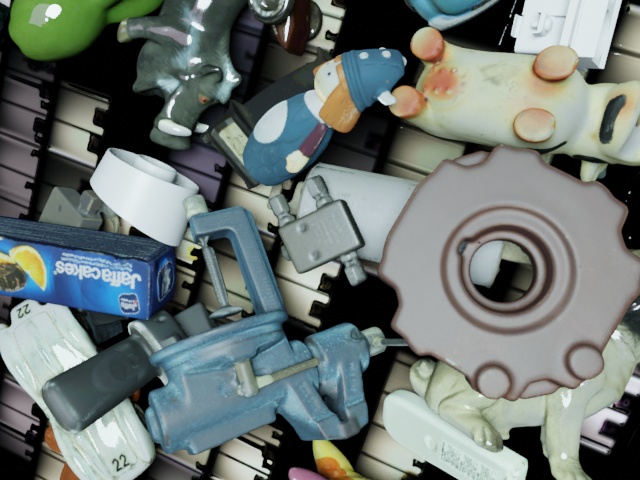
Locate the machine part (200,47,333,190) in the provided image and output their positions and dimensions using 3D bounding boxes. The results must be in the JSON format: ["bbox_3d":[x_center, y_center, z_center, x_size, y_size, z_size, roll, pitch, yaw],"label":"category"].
[{"bbox_3d":[-0.034,-0.111,0.489,0.139,0.039,0.084,-38,107,14],"label":"machine part"}]

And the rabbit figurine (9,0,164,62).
[{"bbox_3d":[-0.225,-0.242,0.490,0.159,0.121,0.170,-2,84,-6],"label":"rabbit figurine"}]

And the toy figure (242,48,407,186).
[{"bbox_3d":[-0.001,-0.098,0.424,0.154,0.058,0.064,-36,74,35],"label":"toy figure"}]

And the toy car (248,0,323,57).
[{"bbox_3d":[-0.033,-0.260,0.447,0.053,0.089,0.202,3,101,15],"label":"toy car"}]

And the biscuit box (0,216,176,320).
[{"bbox_3d":[-0.243,0.023,0.513,0.203,0.063,0.059,8,106,7],"label":"biscuit box"}]

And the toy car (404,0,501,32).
[{"bbox_3d":[0.092,-0.254,0.408,0.109,0.103,0.161,-27,93,16],"label":"toy car"}]

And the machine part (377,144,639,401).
[{"bbox_3d":[0.128,0.021,0.379,0.179,0.056,0.179,-2,82,12],"label":"machine part"}]

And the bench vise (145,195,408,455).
[{"bbox_3d":[-0.053,0.066,0.470,0.224,0.129,0.240,-17,78,-15],"label":"bench vise"}]

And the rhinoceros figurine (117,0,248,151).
[{"bbox_3d":[-0.117,-0.178,0.495,0.112,0.073,0.190,25,103,1],"label":"rhinoceros figurine"}]

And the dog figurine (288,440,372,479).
[{"bbox_3d":[0.080,0.250,0.489,0.219,0.108,0.191,38,107,9],"label":"dog figurine"}]

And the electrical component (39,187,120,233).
[{"bbox_3d":[-0.256,-0.011,0.570,0.078,0.045,0.102,35,105,29],"label":"electrical component"}]

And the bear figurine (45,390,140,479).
[{"bbox_3d":[-0.255,0.237,0.565,0.120,0.132,0.195,14,109,30],"label":"bear figurine"}]

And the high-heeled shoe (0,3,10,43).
[{"bbox_3d":[-0.388,-0.138,0.588,0.145,0.086,0.248,-9,117,-14],"label":"high-heeled shoe"}]

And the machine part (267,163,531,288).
[{"bbox_3d":[0.070,-0.014,0.463,0.243,0.079,0.079,12,102,12],"label":"machine part"}]

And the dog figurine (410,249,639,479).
[{"bbox_3d":[0.185,0.079,0.447,0.172,0.121,0.190,22,90,7],"label":"dog figurine"}]

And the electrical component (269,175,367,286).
[{"bbox_3d":[-0.001,-0.001,0.430,0.063,0.021,0.094,-27,85,14],"label":"electrical component"}]

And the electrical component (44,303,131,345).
[{"bbox_3d":[-0.247,0.074,0.577,0.119,0.048,0.074,-18,94,16],"label":"electrical component"}]

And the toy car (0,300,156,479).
[{"bbox_3d":[-0.233,0.143,0.514,0.073,0.056,0.201,-34,85,-11],"label":"toy car"}]

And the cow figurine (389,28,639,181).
[{"bbox_3d":[0.166,-0.097,0.412,0.195,0.127,0.085,18,97,27],"label":"cow figurine"}]

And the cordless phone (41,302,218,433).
[{"bbox_3d":[-0.150,0.144,0.490,0.089,0.184,0.146,-36,88,17],"label":"cordless phone"}]
